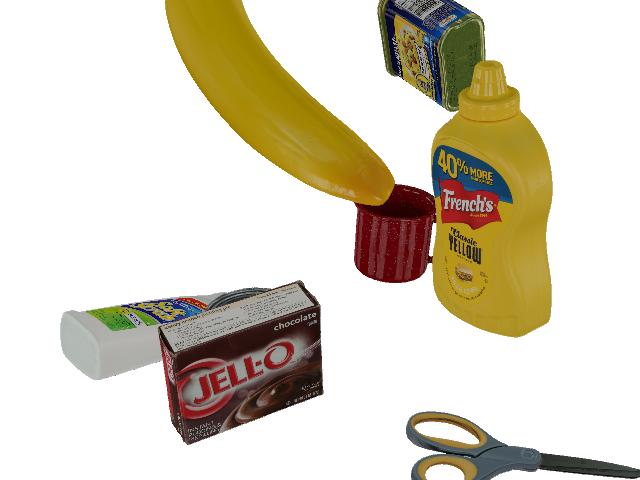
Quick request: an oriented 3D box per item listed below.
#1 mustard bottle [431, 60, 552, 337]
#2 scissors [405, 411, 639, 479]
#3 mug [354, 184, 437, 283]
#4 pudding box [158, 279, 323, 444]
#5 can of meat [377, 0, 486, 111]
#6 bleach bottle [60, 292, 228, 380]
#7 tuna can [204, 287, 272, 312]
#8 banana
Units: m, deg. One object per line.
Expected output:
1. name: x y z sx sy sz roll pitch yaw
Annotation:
1. mustard bottle: 0.119 -0.032 0.749 0.058 0.192 0.096 -21 32 -29
2. scissors: 0.164 0.197 0.901 0.202 0.016 0.096 16 41 15
3. mug: 0.091 -0.005 1.163 0.117 0.081 0.093 6 27 5
4. pudding box: -0.055 0.086 0.761 0.113 0.090 0.039 -19 42 -21
5. can of meat: 0.104 -0.178 0.973 0.057 0.102 0.084 -35 52 -17
6. bleach bottle: -0.195 0.107 1.358 0.250 0.068 0.103 -13 28 -38
7. tuna can: -0.065 0.079 1.008 0.086 0.034 0.086 -4 25 2
8. banana: -0.031 -0.091 0.511 0.069 0.198 0.037 -18 -30 -11
